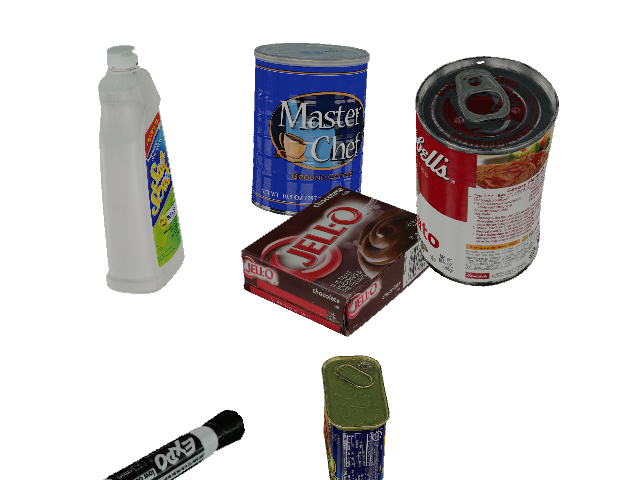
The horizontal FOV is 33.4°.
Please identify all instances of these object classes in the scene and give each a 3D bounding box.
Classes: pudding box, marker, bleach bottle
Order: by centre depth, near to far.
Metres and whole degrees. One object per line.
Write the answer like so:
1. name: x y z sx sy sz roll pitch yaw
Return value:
1. marker: -0.079 0.116 0.560 0.020 0.020 0.120 0 12 32
2. pudding box: 0.015 0.011 0.732 0.090 0.039 0.113 23 38 30
3. bleach bottle: -0.197 -0.077 1.122 0.068 0.251 0.102 4 26 15

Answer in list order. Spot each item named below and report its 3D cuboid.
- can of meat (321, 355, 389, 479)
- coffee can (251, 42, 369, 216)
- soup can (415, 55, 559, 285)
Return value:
1. can of meat: 0.031 0.173 1.012 0.057 0.084 0.102 -2 32 -4
2. coffee can: -0.010 -0.103 0.969 0.103 0.140 0.103 2 18 -1
3. soup can: 0.083 -0.033 0.546 0.068 0.068 0.102 0 -41 6
